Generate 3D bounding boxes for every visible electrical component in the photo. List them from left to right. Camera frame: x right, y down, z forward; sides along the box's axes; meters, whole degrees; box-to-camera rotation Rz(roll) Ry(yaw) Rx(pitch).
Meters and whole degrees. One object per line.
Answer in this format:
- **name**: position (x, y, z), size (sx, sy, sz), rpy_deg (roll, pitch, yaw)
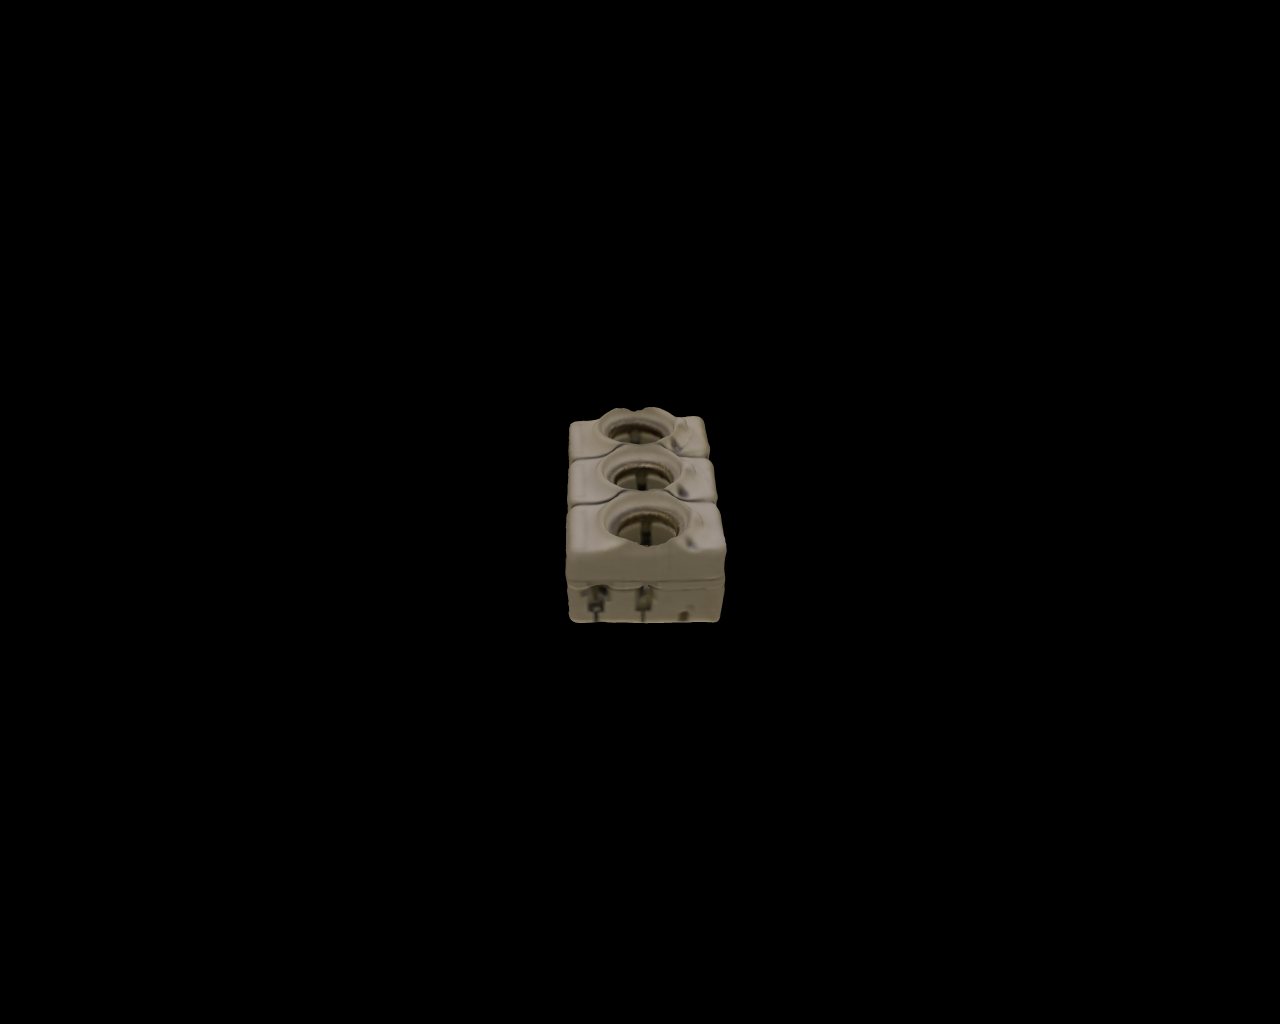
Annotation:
- **electrical component**: position (0.001, -0.003, 0.650), size (0.089, 0.061, 0.150), rpy_deg (-1, 35, -2)
